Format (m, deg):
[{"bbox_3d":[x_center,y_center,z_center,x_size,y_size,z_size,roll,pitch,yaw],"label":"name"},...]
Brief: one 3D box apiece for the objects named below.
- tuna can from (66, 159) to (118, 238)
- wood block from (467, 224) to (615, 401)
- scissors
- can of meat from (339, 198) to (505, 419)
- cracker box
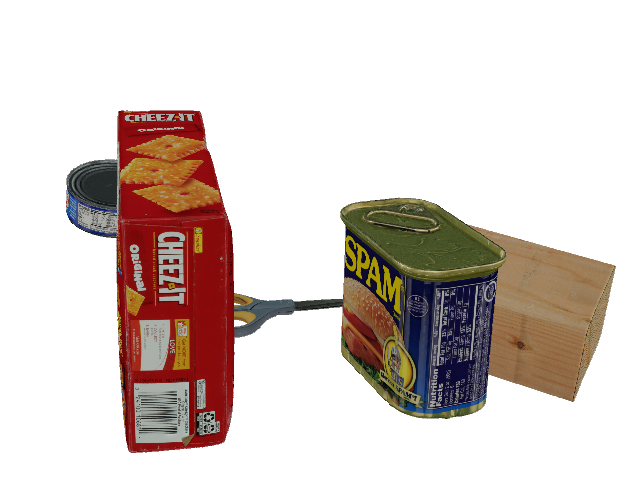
[{"bbox_3d":[-0.186,-0.038,0.962,0.086,0.034,0.086,7,32,-5],"label":"tuna can"},{"bbox_3d":[0.138,0.051,0.932,0.206,0.091,0.090,17,44,21],"label":"wood block"},{"bbox_3d":[-0.045,0.084,1.200,0.201,0.016,0.096,4,25,-7],"label":"scissors"},{"bbox_3d":[0.049,0.034,0.556,0.057,0.084,0.102,-7,23,-21],"label":"can of meat"},{"bbox_3d":[-0.103,0.017,0.738,0.072,0.164,0.214,-2,24,-9],"label":"cracker box"}]
